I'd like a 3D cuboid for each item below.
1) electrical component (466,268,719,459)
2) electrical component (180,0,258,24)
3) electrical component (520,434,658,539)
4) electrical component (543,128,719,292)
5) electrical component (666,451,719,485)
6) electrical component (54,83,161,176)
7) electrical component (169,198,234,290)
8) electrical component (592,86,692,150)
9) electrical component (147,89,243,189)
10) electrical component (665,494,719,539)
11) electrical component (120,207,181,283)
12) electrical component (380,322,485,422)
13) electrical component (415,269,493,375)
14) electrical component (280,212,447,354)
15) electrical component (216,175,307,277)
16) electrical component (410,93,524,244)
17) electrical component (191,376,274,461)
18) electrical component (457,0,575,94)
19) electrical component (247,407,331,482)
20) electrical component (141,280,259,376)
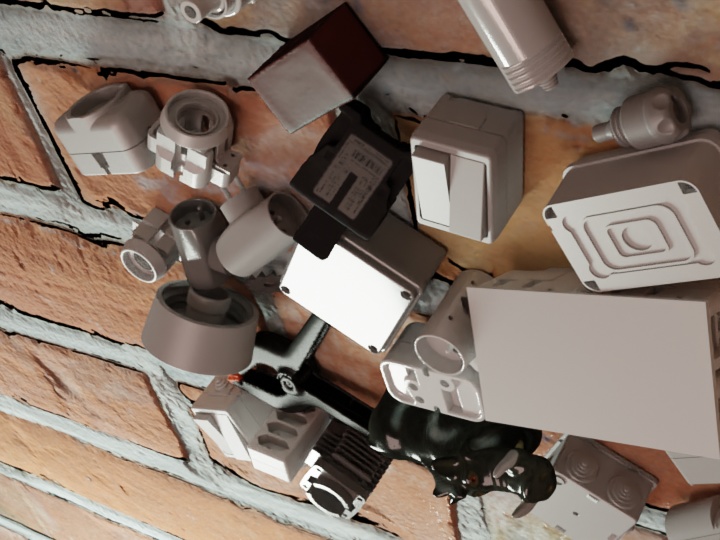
[{"bbox_3d":[0.174,0.059,0.759,0.186,0.060,0.105,3,108,43],"label":"electrical component"},{"bbox_3d":[-0.099,-0.194,0.744,0.048,0.062,0.048,23,142,19],"label":"electrical component"},{"bbox_3d":[0.197,0.196,0.941,0.100,0.048,0.099,31,144,7],"label":"electrical component"},{"bbox_3d":[0.186,-0.037,0.685,0.113,0.057,0.078,-9,124,45],"label":"electrical component"},{"bbox_3d":[0.263,0.113,0.784,0.096,0.061,0.061,-16,120,48],"label":"electrical component"},{"bbox_3d":[-0.214,-0.121,0.928,0.095,0.053,0.059,2,132,38],"label":"electrical component"},{"bbox_3d":[-0.130,-0.019,0.980,0.079,0.044,0.077,18,140,24],"label":"electrical component"},{"bbox_3d":[0.170,-0.090,0.659,0.061,0.035,0.035,-12,122,49],"label":"electrical component"},{"bbox_3d":[-0.134,-0.108,0.872,0.078,0.058,0.057,28,145,7],"label":"electrical component"},{"bbox_3d":[0.294,0.205,0.876,0.043,0.043,0.081,44,144,-9],"label":"electrical component"},{"bbox_3d":[-0.194,-0.021,1.021,0.066,0.055,0.048,29,144,10],"label":"electrical component"},{"bbox_3d":[0.074,0.082,0.908,0.095,0.059,0.053,11,137,32],"label":"electrical component"},{"bbox_3d":[0.091,0.053,0.847,0.079,0.077,0.043,45,143,-12],"label":"electrical component"},{"bbox_3d":[0.000,0.000,0.882,0.109,0.056,0.108,34,144,4],"label":"electrical component"},{"bbox_3d":[-0.093,-0.045,0.917,0.077,0.043,0.079,-34,86,40],"label":"electrical component"},{"bbox_3d":[0.074,-0.063,0.747,0.062,0.061,0.096,18,140,24],"label":"electrical component"},{"bbox_3d":[-0.136,0.157,1.166,0.062,0.061,0.096,-2,129,41],"label":"electrical component"},{"bbox_3d":[0.097,-0.144,0.652,0.043,0.043,0.081,-12,123,46],"label":"electrical component"},{"bbox_3d":[-0.070,0.183,1.120,0.047,0.083,0.075,17,140,26],"label":"electrical component"},{"bbox_3d":[-0.148,0.047,1.018,0.108,0.108,0.060,24,112,18],"label":"electrical component"}]
